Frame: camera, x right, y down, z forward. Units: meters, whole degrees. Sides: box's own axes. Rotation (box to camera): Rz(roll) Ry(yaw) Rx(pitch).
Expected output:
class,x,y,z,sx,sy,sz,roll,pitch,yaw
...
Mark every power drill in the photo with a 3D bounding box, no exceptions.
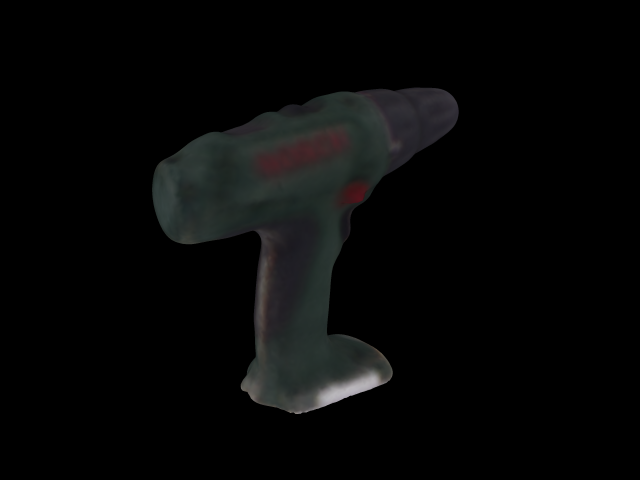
class,x,y,z,sx,sy,sz,roll,pitch,yaw
power drill,0.004,0.001,0.400,0.230,0.208,0.075,-10,18,-33
